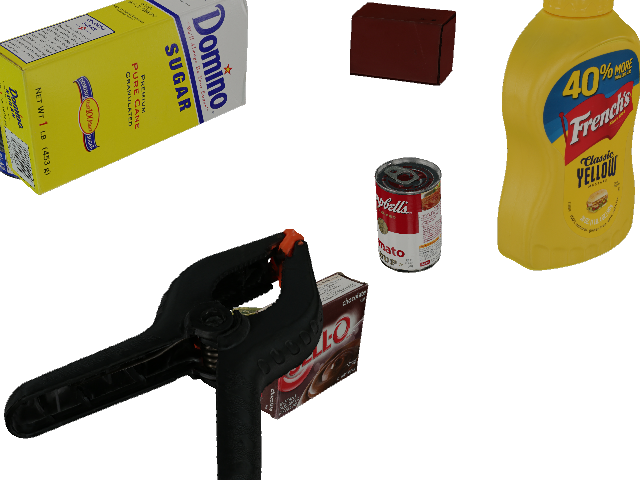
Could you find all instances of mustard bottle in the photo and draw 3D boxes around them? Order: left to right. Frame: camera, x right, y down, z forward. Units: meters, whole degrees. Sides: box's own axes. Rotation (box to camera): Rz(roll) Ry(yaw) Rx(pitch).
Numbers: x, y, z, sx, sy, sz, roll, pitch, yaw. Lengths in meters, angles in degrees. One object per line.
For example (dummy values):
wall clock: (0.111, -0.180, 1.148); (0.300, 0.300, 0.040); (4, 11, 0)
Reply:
mustard bottle: (0.155, -0.081, 0.658); (0.096, 0.192, 0.058); (-18, 30, -25)

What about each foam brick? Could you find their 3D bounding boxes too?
foam brick: (0.068, -0.162, 0.880); (0.078, 0.051, 0.053); (10, 27, 17)

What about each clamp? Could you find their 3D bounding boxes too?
clamp: (-0.043, 0.056, 0.486); (0.120, 0.039, 0.171); (29, 48, 23)

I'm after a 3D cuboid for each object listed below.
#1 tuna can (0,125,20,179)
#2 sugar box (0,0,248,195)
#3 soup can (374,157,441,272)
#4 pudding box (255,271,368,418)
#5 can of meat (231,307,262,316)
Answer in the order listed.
tuna can: (-0.277, -0.096, 1.031); (0.086, 0.034, 0.086); (3, 42, -3)
sugar box: (-0.125, -0.106, 0.701); (0.175, 0.093, 0.048); (-28, 49, -33)
soup can: (0.092, -0.026, 1.112); (0.068, 0.102, 0.068); (-3, 35, 2)
pudding box: (-0.010, 0.086, 0.900); (0.039, 0.090, 0.113); (24, 31, 30)
can of meat: (-0.057, 0.128, 1.259); (0.102, 0.084, 0.057); (4, 13, -2)
